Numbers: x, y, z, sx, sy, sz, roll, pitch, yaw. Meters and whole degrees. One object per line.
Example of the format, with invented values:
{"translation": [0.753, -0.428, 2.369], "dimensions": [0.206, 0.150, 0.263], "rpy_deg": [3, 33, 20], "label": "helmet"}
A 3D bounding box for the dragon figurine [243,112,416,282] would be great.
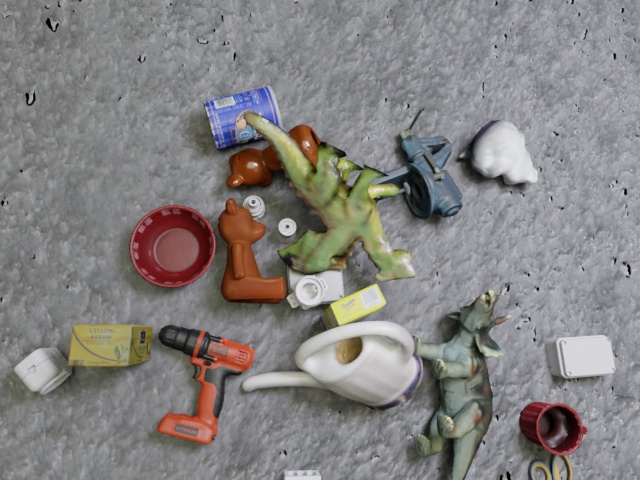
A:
{"translation": [0.003, -0.048, 0.959], "dimensions": [0.410, 0.122, 0.242], "rpy_deg": [26, 95, 1], "label": "dragon figurine"}

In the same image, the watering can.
{"translation": [0.037, 0.240, 0.942], "dimensions": [0.222, 0.343, 0.106], "rpy_deg": [36, 38, -31], "label": "watering can"}

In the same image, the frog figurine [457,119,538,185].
{"translation": [0.401, -0.177, 1.107], "dimensions": [0.161, 0.120, 0.139], "rpy_deg": [41, 57, 15], "label": "frog figurine"}
